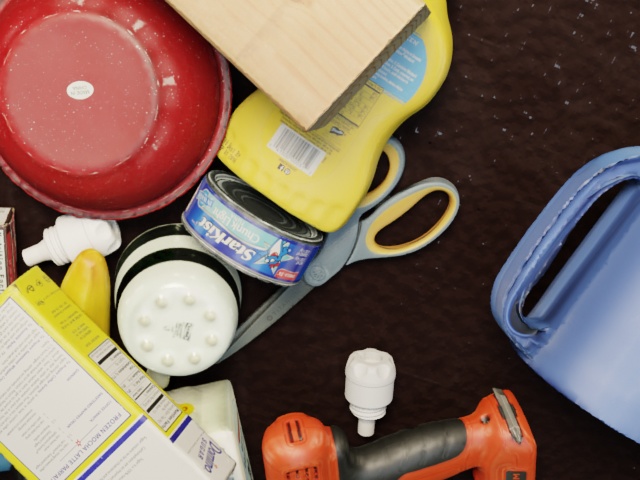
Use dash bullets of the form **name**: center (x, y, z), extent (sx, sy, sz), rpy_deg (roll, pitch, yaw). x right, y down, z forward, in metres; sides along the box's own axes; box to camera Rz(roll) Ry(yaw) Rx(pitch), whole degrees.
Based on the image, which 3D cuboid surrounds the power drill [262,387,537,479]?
- **power drill**: center (0.055, 0.182, 0.755), extent (0.187, 0.057, 0.184), rpy_deg (-11, 132, -7)

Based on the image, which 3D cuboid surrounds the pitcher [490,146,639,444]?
- **pitcher**: center (0.230, 0.002, 0.680), extent (0.145, 0.149, 0.243), rpy_deg (36, 103, 25)

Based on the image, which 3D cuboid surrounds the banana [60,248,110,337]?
- **banana**: center (-0.150, 0.096, 0.708), extent (0.037, 0.070, 0.198), rpy_deg (-17, 110, -39)

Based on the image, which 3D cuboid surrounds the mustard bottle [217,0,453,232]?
- **mustard bottle**: center (0.024, -0.106, 0.648), extent (0.096, 0.058, 0.192), rpy_deg (36, 104, 5)

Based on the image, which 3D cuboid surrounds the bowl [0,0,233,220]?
- **bowl**: center (-0.134, -0.087, 0.624), extent (0.162, 0.055, 0.162), rpy_deg (1, 101, 3)

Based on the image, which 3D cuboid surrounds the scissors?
- **scissors**: center (-0.005, 0.001, 0.712), extent (0.202, 0.016, 0.096), rpy_deg (-27, 110, 4)

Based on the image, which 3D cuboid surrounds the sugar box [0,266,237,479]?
- **sugar box**: center (-0.146, 0.111, 0.654), extent (0.176, 0.048, 0.093), rpy_deg (45, 109, -5)

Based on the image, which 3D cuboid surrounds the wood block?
- **wood block**: center (-0.047, -0.162, 0.572), extent (0.206, 0.090, 0.091), rpy_deg (44, 102, 0)

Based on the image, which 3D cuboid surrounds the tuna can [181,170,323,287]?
- **tuna can**: center (-0.041, -0.008, 0.667), extent (0.086, 0.086, 0.034), rpy_deg (27, 104, -16)

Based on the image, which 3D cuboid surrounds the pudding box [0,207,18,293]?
- **pudding box**: center (-0.251, 0.026, 0.683), extent (0.113, 0.039, 0.090), rpy_deg (0, 111, -9)
